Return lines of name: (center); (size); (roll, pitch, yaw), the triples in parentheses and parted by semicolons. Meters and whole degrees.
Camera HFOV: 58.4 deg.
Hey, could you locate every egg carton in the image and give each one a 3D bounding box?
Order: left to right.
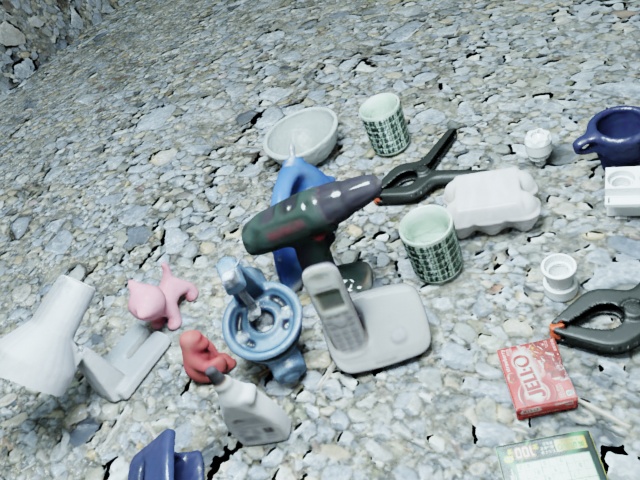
egg carton: (0.269, -0.058, 0.908); (0.150, 0.070, 0.107); (-8, 45, 20)

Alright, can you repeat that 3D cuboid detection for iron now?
iron: (-0.048, -0.044, 1.001); (0.118, 0.142, 0.258); (-7, 45, 21)

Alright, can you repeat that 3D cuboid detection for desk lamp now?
desk lamp: (-0.378, 0.169, 0.900); (0.117, 0.214, 0.203); (12, 54, 35)

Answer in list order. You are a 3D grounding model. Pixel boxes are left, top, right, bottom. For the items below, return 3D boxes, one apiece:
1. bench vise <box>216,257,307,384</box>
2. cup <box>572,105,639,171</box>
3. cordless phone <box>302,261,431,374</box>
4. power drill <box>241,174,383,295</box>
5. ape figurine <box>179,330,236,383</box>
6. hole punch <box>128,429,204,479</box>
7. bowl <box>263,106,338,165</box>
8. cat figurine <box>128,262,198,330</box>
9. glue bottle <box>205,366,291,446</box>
bench vise: (-0.111, 0.089, 0.839); (0.121, 0.220, 0.206); (-41, 43, -15)
cup: (0.448, -0.139, 0.880); (0.117, 0.095, 0.091); (-21, 42, 6)
cordless phone: (0.062, 0.091, 0.776); (0.147, 0.185, 0.094); (-20, 42, 8)
power drill: (0.008, 0.003, 0.874); (0.229, 0.209, 0.075); (-13, 43, 15)
ape figurine: (-0.185, 0.174, 0.888); (0.076, 0.092, 0.077); (-27, 42, 0)
hole punch: (-0.215, 0.322, 0.755); (0.101, 0.091, 0.108); (-22, 42, 5)
bowl: (-0.030, -0.201, 1.201); (0.167, 0.075, 0.167); (-14, 43, 14)
cat figurine: (-0.284, 0.098, 0.995); (0.067, 0.118, 0.128); (-2, 47, 26)
glue bottle: (-0.102, 0.213, 0.745); (0.078, 0.174, 0.037); (-13, 44, 16)
